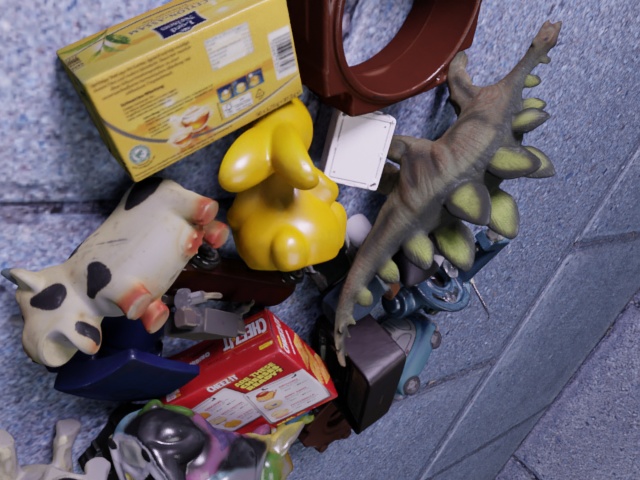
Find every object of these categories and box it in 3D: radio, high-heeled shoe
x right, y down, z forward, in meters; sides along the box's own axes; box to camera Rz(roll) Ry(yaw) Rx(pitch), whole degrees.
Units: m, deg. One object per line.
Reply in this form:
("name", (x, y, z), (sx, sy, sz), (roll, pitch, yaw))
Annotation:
("radio", (0.053, 0.197, 0.829), (0.073, 0.131, 0.229), (-29, 149, -22))
("high-heeled shoe", (0.170, -0.048, 0.707), (0.145, 0.086, 0.249), (-49, -168, 39))

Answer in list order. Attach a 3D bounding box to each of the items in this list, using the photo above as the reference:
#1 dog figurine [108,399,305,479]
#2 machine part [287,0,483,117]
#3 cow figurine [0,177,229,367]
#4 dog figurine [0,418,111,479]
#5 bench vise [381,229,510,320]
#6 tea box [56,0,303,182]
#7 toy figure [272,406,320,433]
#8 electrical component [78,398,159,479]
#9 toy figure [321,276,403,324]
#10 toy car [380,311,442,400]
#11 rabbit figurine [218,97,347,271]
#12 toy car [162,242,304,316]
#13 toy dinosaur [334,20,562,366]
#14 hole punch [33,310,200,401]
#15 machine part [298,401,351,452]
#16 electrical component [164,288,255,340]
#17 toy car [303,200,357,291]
("dog figurine", (-0.118, 0.253, 0.645), (0.108, 0.191, 0.219), (-23, 178, 37))
("machine part", (0.063, -0.230, 0.501), (0.201, 0.087, 0.200), (-27, 139, -27))
("cow figurine", (-0.187, 0.025, 0.478), (0.195, 0.127, 0.085), (-55, 159, -16))
("dog figurine", (-0.313, 0.317, 0.578), (0.121, 0.173, 0.190), (12, 108, -37))
("bench vise", (0.214, 0.048, 0.842), (0.223, 0.129, 0.240), (-3, 148, -35))
("tea box", (-0.106, -0.134, 0.438), (0.170, 0.068, 0.098), (-31, 140, -19))
("toy figure", (-0.068, 0.280, 0.853), (0.180, 0.082, 0.089), (-44, 141, -8))
("electrical component", (-0.224, 0.266, 0.705), (0.115, 0.058, 0.134), (-52, 143, 10))
("toy figure", (0.075, 0.063, 0.751), (0.154, 0.058, 0.064), (-29, 151, -22))
("toy car", (0.136, 0.195, 0.960), (0.103, 0.109, 0.161), (31, 92, -36))
("rabbit figurine", (-0.043, -0.060, 0.512), (0.162, 0.122, 0.173), (-19, 107, -81))
("toy car", (-0.105, 0.043, 0.617), (0.089, 0.053, 0.202), (-40, 147, 27))
("toy dinosaur", (0.143, -0.070, 0.636), (0.471, 0.199, 0.105), (-50, 140, 2))
("hole punch", (-0.207, 0.133, 0.574), (0.116, 0.092, 0.142), (-46, 147, 5))
("machine part", (0.026, 0.311, 0.994), (0.179, 0.056, 0.179), (-26, 138, -26))
("electrical component", (-0.120, 0.082, 0.577), (0.102, 0.078, 0.045), (21, 65, -49))
("toy car", (-0.001, -0.002, 0.675), (0.073, 0.056, 0.201), (-36, 145, -7))
